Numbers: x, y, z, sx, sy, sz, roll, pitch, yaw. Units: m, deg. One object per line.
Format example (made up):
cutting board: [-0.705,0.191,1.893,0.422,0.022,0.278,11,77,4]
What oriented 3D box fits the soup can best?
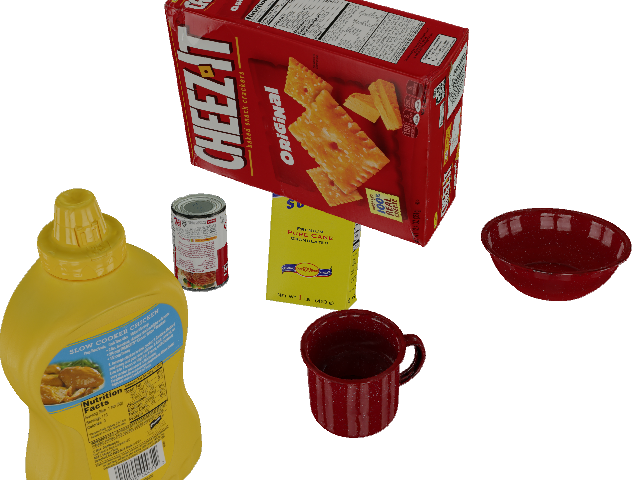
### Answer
soup can: [-0.147,0.002,1.301,0.068,0.102,0.068,0,26,0]

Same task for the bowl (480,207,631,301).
bowl: [0.256,0.021,1.175,0.162,0.055,0.162,-1,27,0]

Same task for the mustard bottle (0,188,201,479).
mustard bottle: [-0.112,0.058,0.542,0.096,0.192,0.058,-24,42,-29]

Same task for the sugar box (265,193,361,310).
sugar box: [-0.004,-0.020,1.117,0.093,0.176,0.048,7,15,14]

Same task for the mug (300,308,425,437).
mug: [0.041,0.119,0.963,0.117,0.081,0.093,-18,42,-18]

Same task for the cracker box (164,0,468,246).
cracker box: [-0.003,-0.101,0.799,0.214,0.164,0.072,19,51,19]
